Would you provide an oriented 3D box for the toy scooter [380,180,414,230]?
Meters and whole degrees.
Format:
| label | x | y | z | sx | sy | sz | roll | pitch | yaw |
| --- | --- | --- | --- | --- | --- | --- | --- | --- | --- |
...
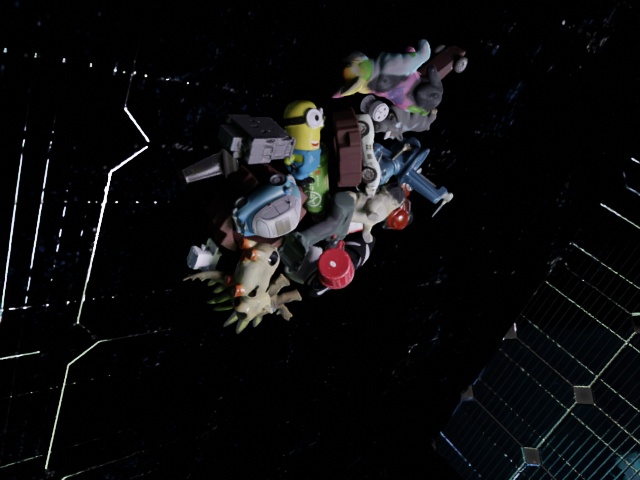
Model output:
| label | x | y | z | sx | sy | sz | roll | pitch | yaw |
| --- | --- | --- | --- | --- | --- | --- | --- | --- | --- |
| toy scooter | 0.208 | -0.094 | 1.557 | 0.135 | 0.075 | 0.183 | -25 | 137 | -26 |

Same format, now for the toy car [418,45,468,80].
| label | x | y | z | sx | sy | sz | roll | pitch | yaw |
| --- | --- | --- | --- | --- | --- | --- | --- | --- | --- |
| toy car | 0.268 | -0.398 | 1.304 | 0.202 | 0.089 | 0.053 | -40 | 144 | -10 |

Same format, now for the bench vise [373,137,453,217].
| label | x | y | z | sx | sy | sz | roll | pitch | yaw |
| --- | --- | --- | --- | --- | --- | --- | --- | --- | --- |
| bench vise | 0.231 | -0.168 | 1.377 | 0.223 | 0.241 | 0.128 | -39 | 166 | -48 |

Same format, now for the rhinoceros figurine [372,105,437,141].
| label | x | y | z | sx | sy | sz | roll | pitch | yaw |
| --- | --- | --- | --- | --- | --- | --- | --- | --- | --- |
| rhinoceros figurine | 0.209 | -0.306 | 1.358 | 0.190 | 0.073 | 0.112 | -14 | 145 | -39 |

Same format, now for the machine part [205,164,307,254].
| label | x | y | z | sx | sy | sz | roll | pitch | yaw |
| --- | --- | --- | --- | --- | --- | --- | --- | --- | --- |
| machine part | -0.143 | -0.067 | 1.224 | 0.201 | 0.087 | 0.201 | -51 | 146 | 8 |

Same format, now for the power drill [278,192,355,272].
| label | x | y | z | sx | sy | sz | roll | pitch | yaw |
| --- | --- | --- | --- | --- | --- | --- | --- | --- | --- |
| power drill | -0.003 | -0.004 | 1.318 | 0.207 | 0.086 | 0.231 | -27 | 155 | -35 |

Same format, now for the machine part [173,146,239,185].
| label | x | y | z | sx | sy | sz | roll | pitch | yaw |
| --- | --- | --- | --- | --- | --- | --- | --- | --- | --- |
| machine part | -0.228 | -0.150 | 1.099 | 0.139 | 0.039 | 0.084 | -24 | 145 | -29 |

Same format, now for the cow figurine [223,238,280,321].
| label | x | y | z | sx | sy | sz | roll | pitch | yaw |
| --- | --- | --- | --- | --- | --- | --- | --- | --- | --- |
| cow figurine | -0.147 | 0.097 | 1.219 | 0.127 | 0.086 | 0.194 | 8 | 112 | -37 |

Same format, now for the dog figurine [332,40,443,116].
| label | x | y | z | sx | sy | sz | roll | pitch | yaw |
| --- | --- | --- | --- | --- | --- | --- | --- | --- | --- |
| dog figurine | 0.140 | -0.338 | 1.180 | 0.219 | 0.108 | 0.191 | -25 | 108 | -7 |

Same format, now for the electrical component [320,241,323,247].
| label | x | y | z | sx | sy | sz | roll | pitch | yaw |
| --- | --- | --- | --- | --- | --- | --- | --- | --- | --- |
| electrical component | 0.027 | -0.009 | 1.485 | 0.078 | 0.045 | 0.102 | -23 | 139 | -25 |

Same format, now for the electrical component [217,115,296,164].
| label | x | y | z | sx | sy | sz | roll | pitch | yaw |
| --- | --- | --- | --- | --- | --- | --- | --- | --- | --- |
| electrical component | -0.133 | -0.202 | 1.074 | 0.134 | 0.115 | 0.058 | -12 | 130 | -40 |

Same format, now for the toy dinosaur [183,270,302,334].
| label | x | y | z | sx | sy | sz | roll | pitch | yaw |
| --- | --- | --- | --- | --- | --- | --- | --- | --- | --- |
| toy dinosaur | -0.177 | 0.138 | 1.366 | 0.198 | 0.105 | 0.470 | -42 | 148 | -3 |

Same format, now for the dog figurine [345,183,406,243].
| label | x | y | z | sx | sy | sz | roll | pitch | yaw |
| --- | --- | --- | --- | --- | --- | --- | --- | --- | --- |
| dog figurine | 0.124 | -0.104 | 1.438 | 0.190 | 0.172 | 0.121 | -49 | 170 | -43 |

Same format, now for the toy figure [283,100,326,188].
| label | x | y | z | sx | sy | sz | roll | pitch | yaw |
| --- | --- | --- | --- | --- | --- | --- | --- | --- | --- |
| toy figure | -0.040 | -0.208 | 1.156 | 0.089 | 0.082 | 0.180 | 8 | 112 | 1 |

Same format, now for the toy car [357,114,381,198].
| label | x | y | z | sx | sy | sz | roll | pitch | yaw |
| --- | --- | --- | --- | --- | --- | --- | --- | --- | --- |
| toy car | 0.108 | -0.197 | 1.266 | 0.056 | 0.201 | 0.073 | -7 | 167 | -6 |

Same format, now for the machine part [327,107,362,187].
| label | x | y | z | sx | sy | sz | roll | pitch | yaw |
| --- | --- | --- | --- | --- | --- | --- | --- | --- | --- |
| machine part | 0.054 | -0.208 | 1.211 | 0.056 | 0.179 | 0.179 | -7 | 135 | -6 |

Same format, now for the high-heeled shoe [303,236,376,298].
| label | x | y | z | sx | sy | sz | roll | pitch | yaw |
| --- | --- | --- | --- | --- | --- | --- | --- | --- | --- |
| high-heeled shoe | 0.056 | 0.061 | 1.418 | 0.249 | 0.086 | 0.145 | -41 | 177 | -6 |

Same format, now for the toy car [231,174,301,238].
| label | x | y | z | sx | sy | sz | roll | pitch | yaw |
| --- | --- | --- | --- | --- | --- | --- | --- | --- | --- |
| toy car | -0.097 | -0.058 | 1.119 | 0.162 | 0.103 | 0.109 | -31 | 141 | -22 |

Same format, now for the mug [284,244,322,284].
| label | x | y | z | sx | sy | sz | roll | pitch | yaw |
| --- | --- | --- | --- | --- | --- | --- | --- | --- | --- |
| mug | -0.048 | 0.055 | 1.452 | 0.109 | 0.081 | 0.107 | 15 | 104 | -46 |
